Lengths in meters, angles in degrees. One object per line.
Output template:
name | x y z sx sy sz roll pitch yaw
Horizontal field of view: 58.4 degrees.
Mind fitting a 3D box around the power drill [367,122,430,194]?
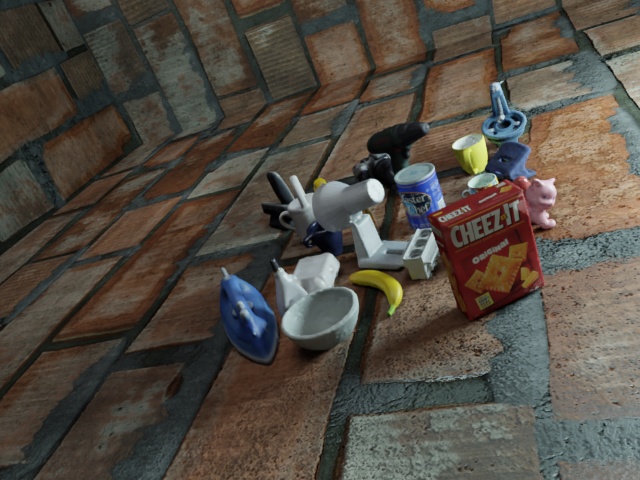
power drill | 0.240 -0.234 1.617 0.228 0.209 0.076 9 40 48

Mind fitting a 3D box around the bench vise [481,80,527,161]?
bench vise | 0.500 -0.351 1.618 0.121 0.220 0.207 -21 26 4

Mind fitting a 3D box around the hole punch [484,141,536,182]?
hole punch | 0.485 -0.193 1.475 0.101 0.091 0.108 -29 26 -13

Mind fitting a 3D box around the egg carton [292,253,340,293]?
egg carton | -0.011 0.091 1.355 0.107 0.069 0.150 -13 27 21

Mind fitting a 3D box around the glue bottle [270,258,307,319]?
glue bottle | -0.069 0.111 1.243 0.078 0.173 0.037 -36 29 -25

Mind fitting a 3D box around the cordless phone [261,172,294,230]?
cordless phone | -0.128 -0.132 1.751 0.147 0.185 0.094 8 39 47

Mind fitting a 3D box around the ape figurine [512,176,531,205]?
ape figurine | 0.467 -0.105 1.318 0.076 0.092 0.078 -5 31 33

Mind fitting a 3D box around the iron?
iron | -0.167 0.159 1.269 0.119 0.142 0.257 -28 26 -10

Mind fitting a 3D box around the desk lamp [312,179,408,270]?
desk lamp | 0.101 -0.046 1.360 0.202 0.214 0.118 1 35 41

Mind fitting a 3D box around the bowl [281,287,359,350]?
bowl | 0.009 0.173 1.173 0.167 0.075 0.167 -18 26 10

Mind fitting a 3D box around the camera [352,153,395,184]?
camera | 0.184 -0.218 1.759 0.143 0.101 0.136 -26 26 -7

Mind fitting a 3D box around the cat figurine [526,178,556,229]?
cat figurine | 0.461 -0.081 1.245 0.127 0.118 0.067 -20 26 7

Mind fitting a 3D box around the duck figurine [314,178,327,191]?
duck figurine | 0.010 -0.156 1.798 0.077 0.086 0.104 -13 27 20

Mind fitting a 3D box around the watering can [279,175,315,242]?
watering can | -0.031 -0.095 1.587 0.173 0.194 0.100 -30 27 -15

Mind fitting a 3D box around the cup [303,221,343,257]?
cup | 0.014 0.005 1.472 0.118 0.095 0.091 -38 29 -28
